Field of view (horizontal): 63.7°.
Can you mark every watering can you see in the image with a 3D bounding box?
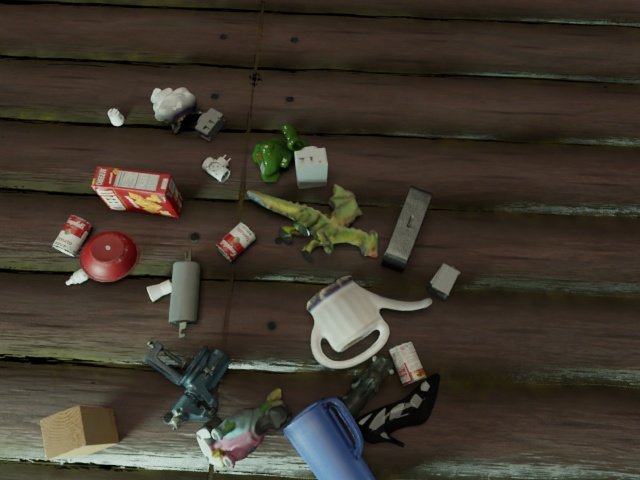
[{"bbox_3d":[0.113,0.193,1.400,0.350,0.102,0.227,-33,72,-12],"label":"watering can"}]

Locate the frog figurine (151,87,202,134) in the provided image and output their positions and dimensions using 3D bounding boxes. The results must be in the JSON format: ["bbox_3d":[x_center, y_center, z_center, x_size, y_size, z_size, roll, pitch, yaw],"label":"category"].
[{"bbox_3d":[-0.472,-0.436,1.641,0.137,0.123,0.160,-42,86,5],"label":"frog figurine"}]

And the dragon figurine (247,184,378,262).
[{"bbox_3d":[0.005,-0.077,1.528,0.413,0.119,0.246,42,57,13],"label":"dragon figurine"}]
